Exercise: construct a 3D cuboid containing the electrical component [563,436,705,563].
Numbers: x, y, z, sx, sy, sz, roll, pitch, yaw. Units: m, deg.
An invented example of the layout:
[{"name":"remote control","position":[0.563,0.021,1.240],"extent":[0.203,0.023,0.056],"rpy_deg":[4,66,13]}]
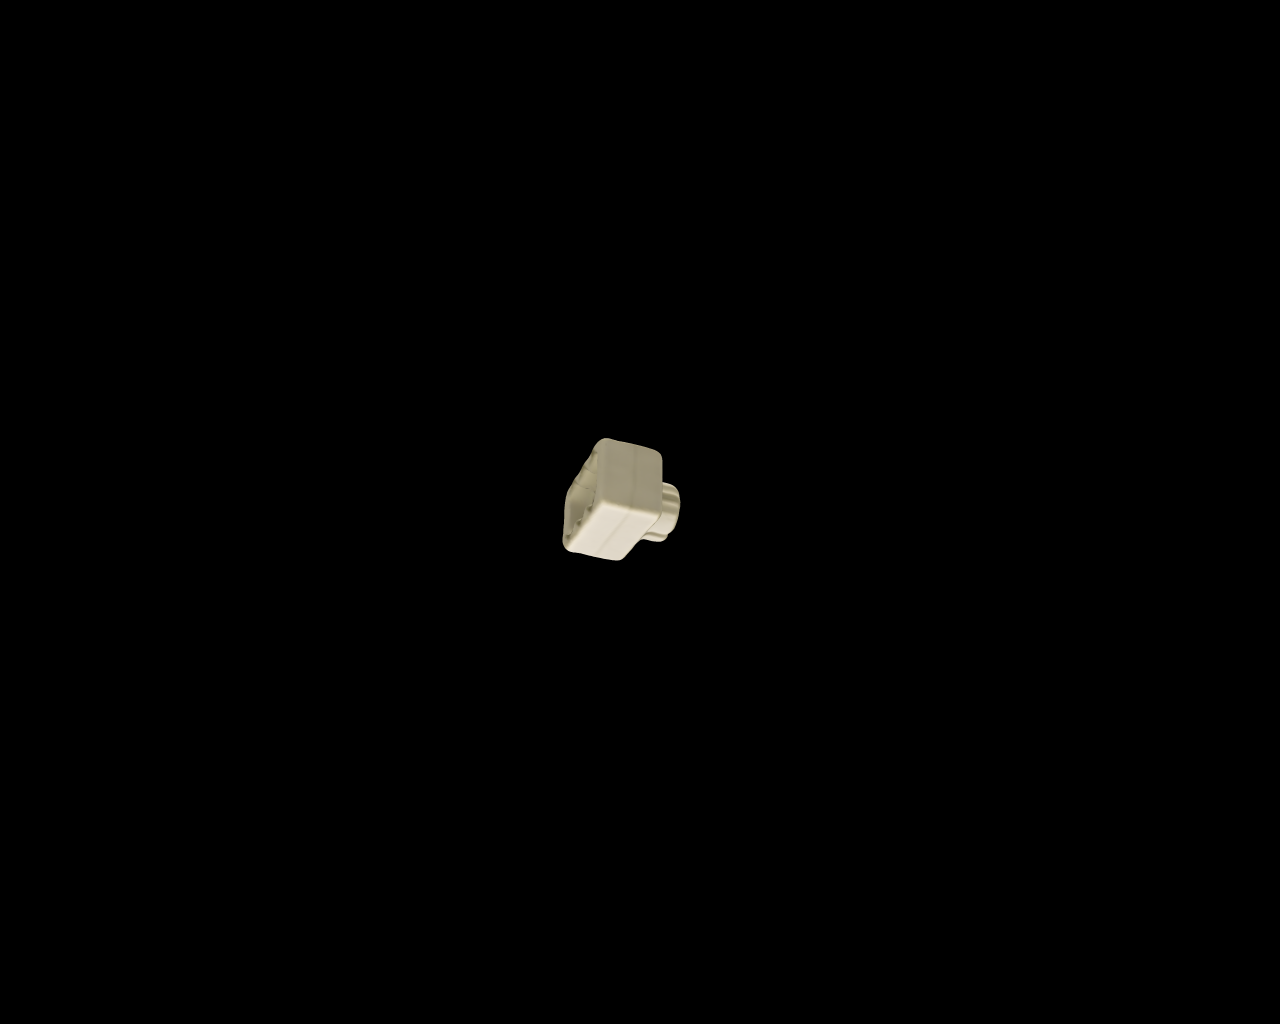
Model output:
[{"name":"electrical component","position":[0.001,-0.003,0.650],"extent":[0.077,0.047,0.065],"rpy_deg":[12,-33,-19]}]
